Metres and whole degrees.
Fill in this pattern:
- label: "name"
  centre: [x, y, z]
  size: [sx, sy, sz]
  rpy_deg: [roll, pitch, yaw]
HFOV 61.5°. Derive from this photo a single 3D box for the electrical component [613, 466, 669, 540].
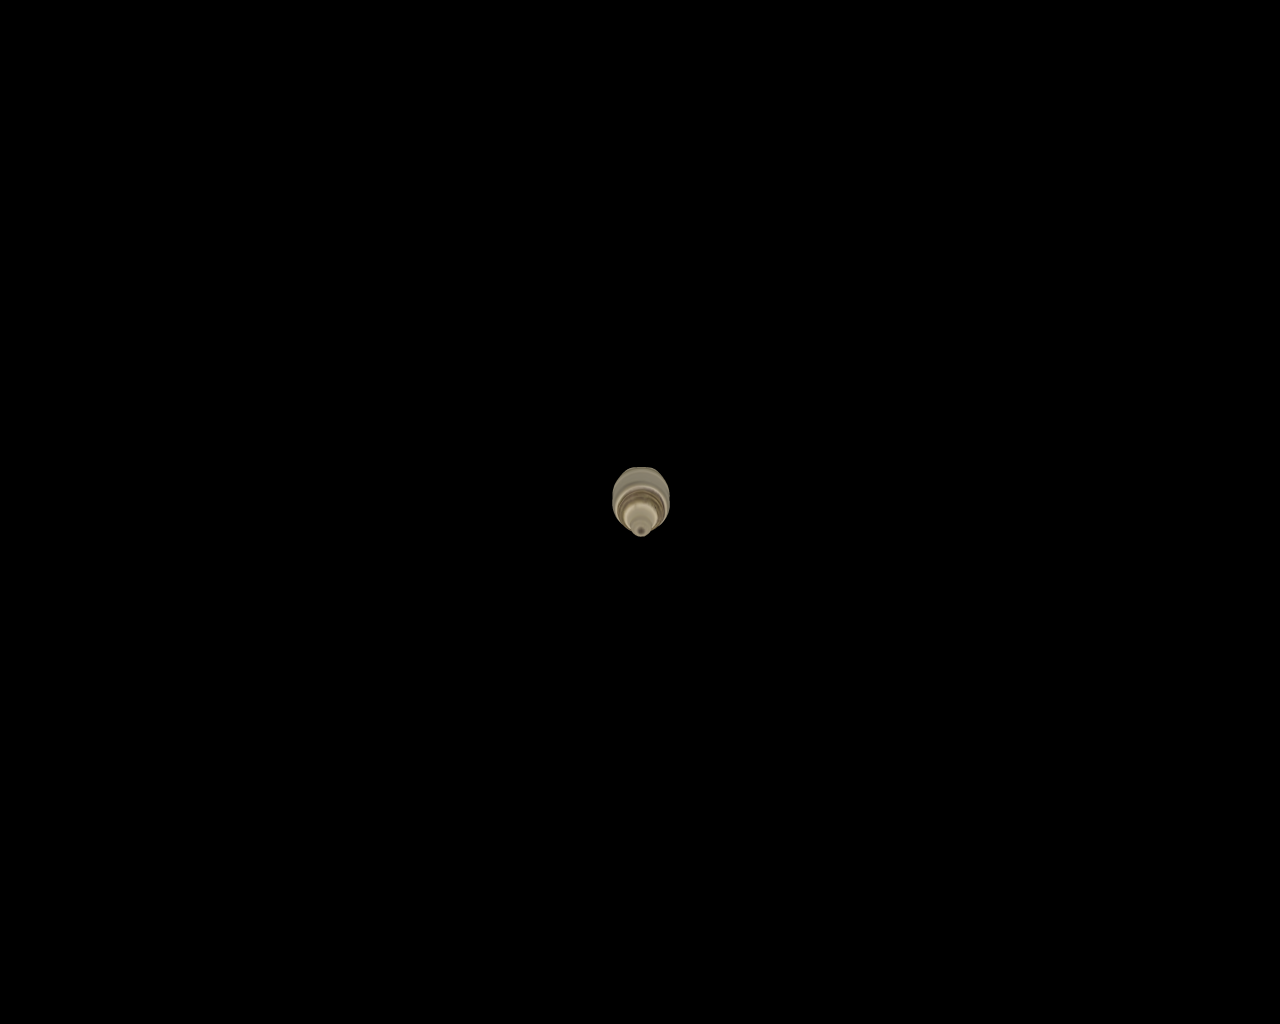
- label: "electrical component"
  centre: [0.001, -0.003, 0.650]
  size: [0.035, 0.035, 0.061]
  rpy_deg: [0, 27, 0]
